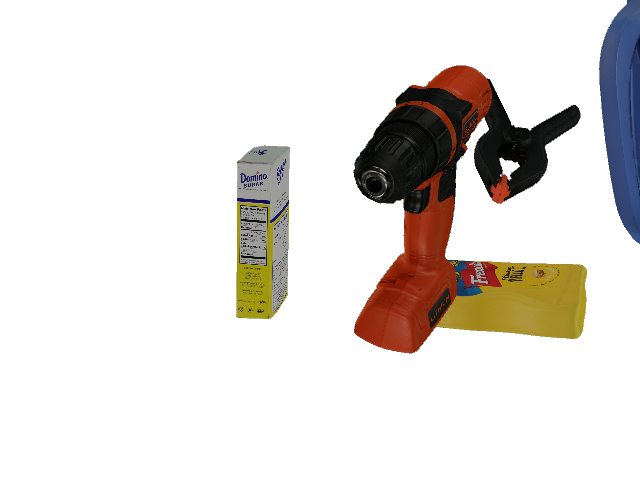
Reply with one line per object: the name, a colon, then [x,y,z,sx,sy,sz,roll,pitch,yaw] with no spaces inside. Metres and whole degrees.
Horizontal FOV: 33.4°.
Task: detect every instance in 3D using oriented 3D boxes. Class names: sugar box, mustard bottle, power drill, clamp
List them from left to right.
sugar box: [-0.063,-0.010,1.175,0.048,0.176,0.093,2,16,10]
power drill: [0.067,-0.016,0.759,0.057,0.188,0.184,19,34,20]
mustard bottle: [0.151,0.051,1.009,0.192,0.058,0.096,3,25,17]
clamp: [0.205,-0.113,1.169,0.120,0.039,0.171,21,49,17]

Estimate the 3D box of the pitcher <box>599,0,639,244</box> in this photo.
pitcher: [0.239,-0.045,0.607,0.149,0.243,0.145,-4,22,15]
